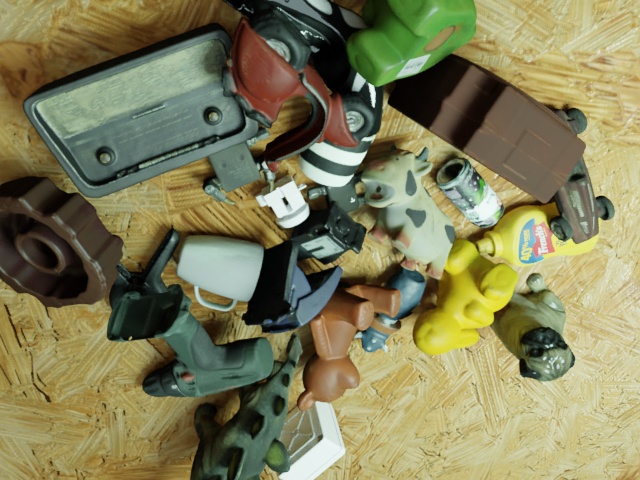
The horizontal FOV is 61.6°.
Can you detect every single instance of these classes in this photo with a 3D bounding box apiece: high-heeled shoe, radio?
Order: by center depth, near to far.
[{"bbox_3d":[-0.023,-0.215,0.598,0.145,0.086,0.248,-28,102,-22],"label":"high-heeled shoe"},{"bbox_3d":[-0.193,-0.146,0.616,0.230,0.073,0.130,-21,122,-2],"label":"radio"}]

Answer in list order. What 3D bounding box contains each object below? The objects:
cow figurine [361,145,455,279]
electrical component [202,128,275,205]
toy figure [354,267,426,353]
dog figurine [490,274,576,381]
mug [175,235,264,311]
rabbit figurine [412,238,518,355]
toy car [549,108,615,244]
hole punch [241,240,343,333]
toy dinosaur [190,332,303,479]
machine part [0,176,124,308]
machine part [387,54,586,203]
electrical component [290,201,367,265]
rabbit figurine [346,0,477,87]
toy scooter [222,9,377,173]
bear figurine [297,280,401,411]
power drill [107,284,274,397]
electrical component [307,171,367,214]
[{"bbox_3d":[0.124,-0.044,0.738,0.194,0.086,0.127,40,71,-40],"label":"cow figurine"},{"bbox_3d":[-0.104,-0.091,0.686,0.102,0.045,0.078,-18,122,-4],"label":"electrical component"},{"bbox_3d":[0.111,0.113,0.846,0.058,0.064,0.154,-10,135,-53],"label":"toy figure"},{"bbox_3d":[0.360,0.153,0.853,0.172,0.191,0.121,-2,119,-15],"label":"dog figurine"},{"bbox_3d":[-0.143,0.042,0.735,0.107,0.081,0.109,18,117,-14],"label":"mug"},{"bbox_3d":[0.202,0.105,0.824,0.173,0.122,0.162,-47,155,-18],"label":"rabbit figurine"},{"bbox_3d":[0.358,-0.090,0.769,0.089,0.053,0.202,-24,99,-8],"label":"toy car"},{"bbox_3d":[-0.039,0.074,0.737,0.092,0.142,0.116,26,66,-29],"label":"hole punch"},{"bbox_3d":[-0.142,0.337,0.824,0.105,0.199,0.471,24,108,-21],"label":"toy dinosaur"},{"bbox_3d":[-0.326,0.005,0.641,0.179,0.056,0.179,9,131,10],"label":"machine part"},{"bbox_3d":[0.196,-0.139,0.644,0.201,0.202,0.087,25,106,-25],"label":"machine part"},{"bbox_3d":[-0.002,-0.002,0.754,0.074,0.048,0.119,37,144,-25],"label":"electrical component"},{"bbox_3d":[0.084,-0.270,0.547,0.159,0.170,0.121,-27,169,-26],"label":"rabbit figurine"},{"bbox_3d":[-0.040,-0.145,0.584,0.135,0.075,0.183,-39,118,23],"label":"toy scooter"},{"bbox_3d":[0.035,0.162,0.796,0.120,0.132,0.195,-5,102,-52],"label":"bear figurine"},{"bbox_3d":[-0.196,0.154,0.735,0.232,0.086,0.207,-11,132,18],"label":"power drill"},{"bbox_3d":[0.029,-0.063,0.746,0.094,0.021,0.063,-18,122,-12],"label":"electrical component"}]
